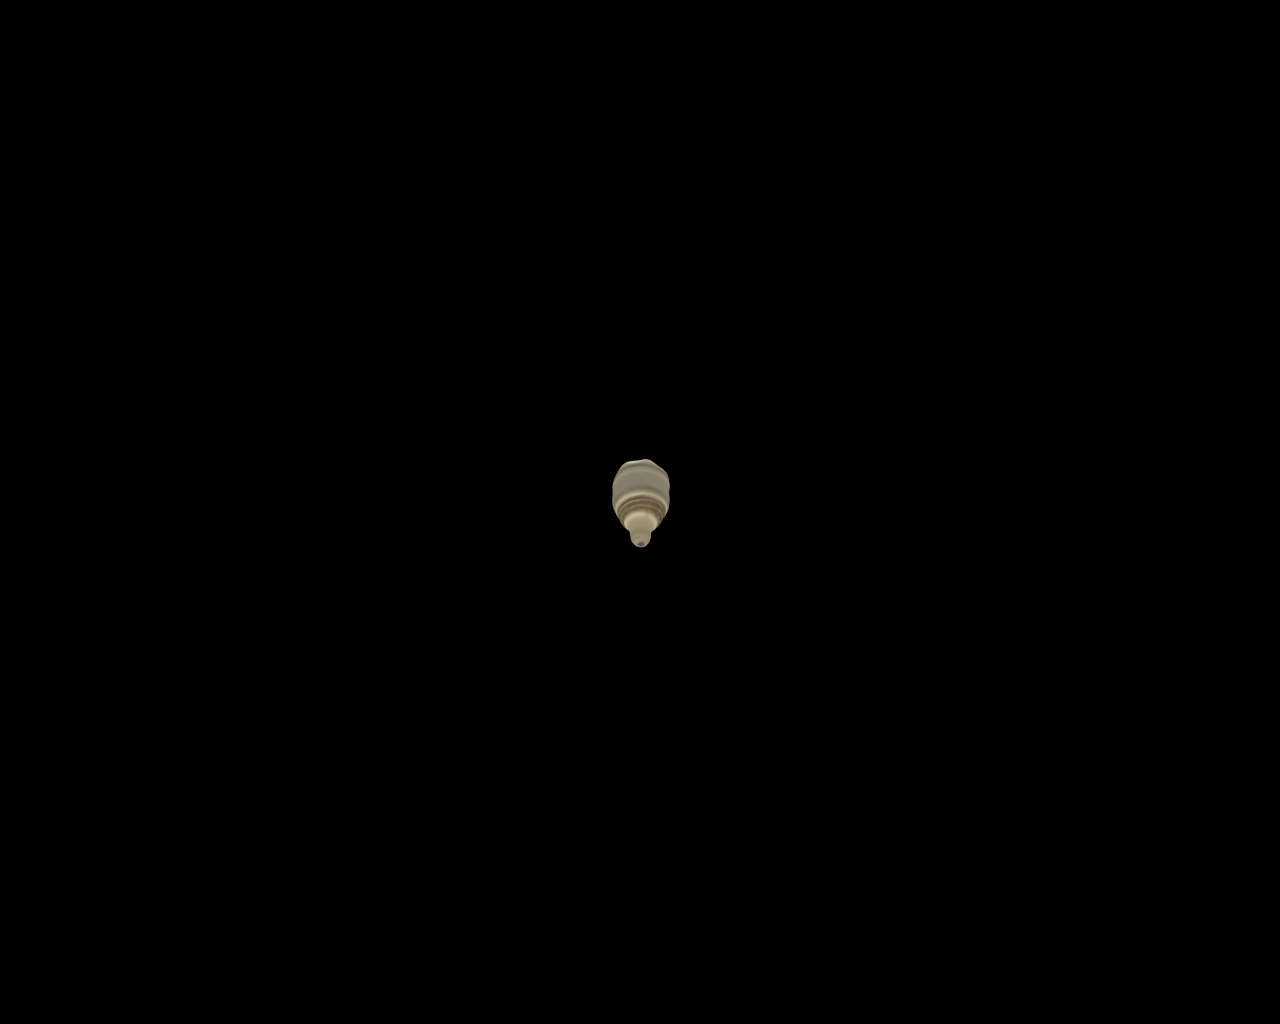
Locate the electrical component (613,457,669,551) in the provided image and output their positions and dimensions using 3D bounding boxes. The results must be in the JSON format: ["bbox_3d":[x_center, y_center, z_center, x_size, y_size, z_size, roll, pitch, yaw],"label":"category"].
[{"bbox_3d":[0.001,-0.003,0.650,0.035,0.061,0.035,0,-44,0],"label":"electrical component"}]
